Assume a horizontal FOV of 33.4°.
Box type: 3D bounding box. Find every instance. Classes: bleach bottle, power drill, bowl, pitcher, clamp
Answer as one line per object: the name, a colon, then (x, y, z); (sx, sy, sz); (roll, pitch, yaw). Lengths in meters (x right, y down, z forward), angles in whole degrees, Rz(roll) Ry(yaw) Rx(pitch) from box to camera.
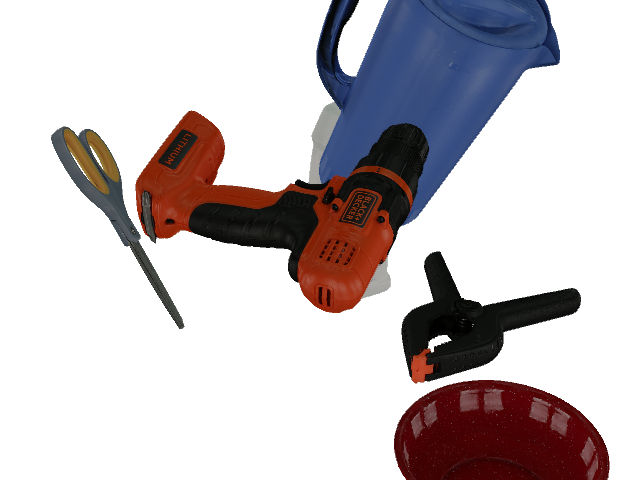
bleach bottle: (0.035, -0.056, 1.184); (0.102, 0.251, 0.068); (-13, 31, -29)
power drill: (-0.026, -0.040, 0.786); (0.188, 0.057, 0.184); (14, 46, 17)
bowl: (0.136, 0.178, 0.822); (0.162, 0.055, 0.162); (0, 32, 0)
pitcher: (0.078, -0.130, 0.930); (0.144, 0.149, 0.243); (-9, -35, -33)
clamp: (0.130, 0.071, 1.015); (0.165, 0.036, 0.209); (19, 32, 33)

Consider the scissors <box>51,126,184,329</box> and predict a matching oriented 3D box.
scissors: (-0.172, -0.020, 0.952); (0.016, 0.201, 0.096); (-27, 22, 13)
